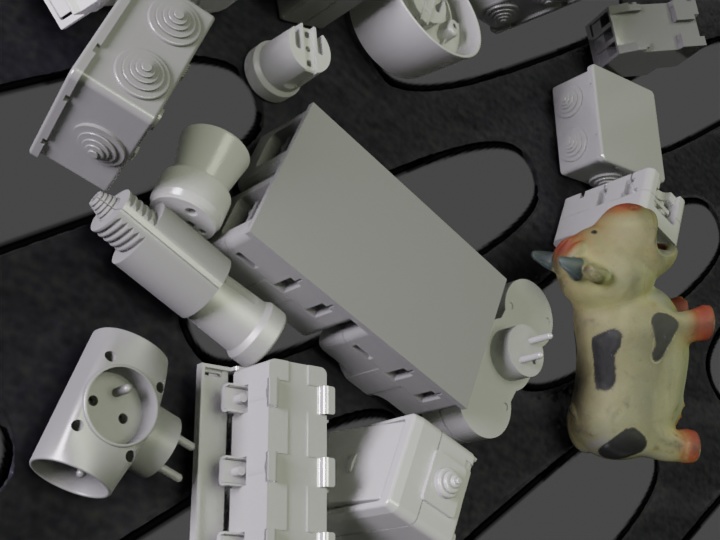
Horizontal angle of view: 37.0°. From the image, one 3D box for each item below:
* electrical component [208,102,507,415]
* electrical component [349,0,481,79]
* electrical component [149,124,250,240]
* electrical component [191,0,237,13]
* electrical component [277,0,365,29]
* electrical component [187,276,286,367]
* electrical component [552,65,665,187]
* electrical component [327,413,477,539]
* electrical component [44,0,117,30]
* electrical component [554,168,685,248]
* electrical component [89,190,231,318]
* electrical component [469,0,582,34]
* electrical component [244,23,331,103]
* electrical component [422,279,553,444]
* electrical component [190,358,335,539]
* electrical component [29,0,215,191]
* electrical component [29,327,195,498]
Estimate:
[{"bbox_3d":[0.000,0.000,0.687,0.186,0.060,0.105,40,52,-25],"label":"electrical component"},{"bbox_3d":[0.042,-0.191,0.790,0.099,0.064,0.099,16,65,-38],"label":"electrical component"},{"bbox_3d":[-0.094,-0.051,0.631,0.045,0.045,0.055,37,54,-27],"label":"electrical component"},{"bbox_3d":[-0.103,-0.213,0.669,0.061,0.062,0.096,-24,92,-44],"label":"electrical component"},{"bbox_3d":[-0.038,-0.202,0.720,0.077,0.066,0.047,2,74,-42],"label":"electrical component"},{"bbox_3d":[-0.073,0.028,0.628,0.046,0.040,0.040,40,52,-18],"label":"electrical component"},{"bbox_3d":[0.213,-0.118,0.929,0.100,0.048,0.099,13,67,-39],"label":"electrical component"},{"bbox_3d":[0.019,0.126,0.635,0.061,0.096,0.061,38,53,-24],"label":"electrical component"},{"bbox_3d":[-0.163,-0.210,0.607,0.121,0.079,0.063,60,17,-8],"label":"electrical component"},{"bbox_3d":[0.207,-0.034,0.866,0.050,0.089,0.055,40,52,-25],"label":"electrical component"},{"bbox_3d":[-0.116,-0.014,0.599,0.081,0.043,0.043,42,52,-23],"label":"electrical component"},{"bbox_3d":[0.128,-0.251,0.866,0.048,0.100,0.099,11,68,-53],"label":"electrical component"},{"bbox_3d":[-0.047,-0.136,0.703,0.040,0.046,0.040,16,65,-38],"label":"electrical component"},{"bbox_3d":[0.102,0.059,0.749,0.052,0.074,0.138,49,49,-18],"label":"electrical component"},{"bbox_3d":[-0.051,0.114,0.599,0.079,0.063,0.121,15,66,-38],"label":"electrical component"},{"bbox_3d":[-0.128,-0.101,0.583,0.048,0.100,0.099,32,55,-15],"label":"electrical component"},{"bbox_3d":[-0.120,0.083,0.561,0.079,0.044,0.077,38,53,-27],"label":"electrical component"}]
